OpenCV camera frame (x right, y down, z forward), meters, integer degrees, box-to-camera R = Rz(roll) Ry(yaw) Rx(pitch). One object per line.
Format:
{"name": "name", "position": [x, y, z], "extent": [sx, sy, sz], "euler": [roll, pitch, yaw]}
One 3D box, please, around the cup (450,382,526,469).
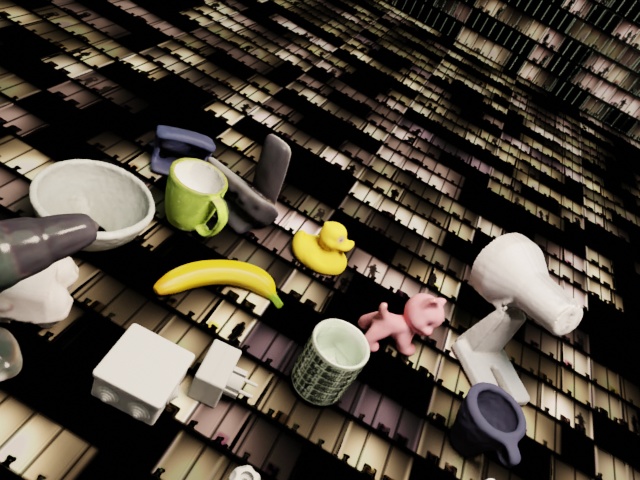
{"name": "cup", "position": [0.230, 0.273, 0.799], "extent": [0.092, 0.095, 0.117], "euler": [8, 41, -24]}

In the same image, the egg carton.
{"name": "egg carton", "position": [-0.379, 0.053, 0.698], "extent": [0.151, 0.069, 0.107], "euler": [11, 40, -21]}

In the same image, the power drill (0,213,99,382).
{"name": "power drill", "position": [-0.353, 0.065, 0.586], "extent": [0.230, 0.208, 0.075], "euler": [-14, 53, -41]}

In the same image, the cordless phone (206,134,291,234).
{"name": "cordless phone", "position": [-0.119, -0.118, 0.961], "extent": [0.147, 0.185, 0.094], "euler": [36, 38, 11]}

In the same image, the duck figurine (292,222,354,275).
{"name": "duck figurine", "position": [0.009, 0.004, 0.982], "extent": [0.104, 0.086, 0.077], "euler": [25, 37, -3]}

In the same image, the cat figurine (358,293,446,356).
{"name": "cat figurine", "position": [0.138, 0.121, 0.900], "extent": [0.128, 0.117, 0.067], "euler": [9, 41, -23]}

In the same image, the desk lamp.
{"name": "desk lamp", "position": [0.312, 0.125, 0.923], "extent": [0.118, 0.213, 0.203], "euler": [5, 43, -27]}

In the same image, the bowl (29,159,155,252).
{"name": "bowl", "position": [-0.331, -0.038, 0.829], "extent": [0.168, 0.074, 0.167], "euler": [17, 39, -14]}

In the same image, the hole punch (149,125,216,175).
{"name": "hole punch", "position": [-0.245, -0.171, 1.022], "extent": [0.109, 0.091, 0.101], "euler": [12, 40, -20]}
